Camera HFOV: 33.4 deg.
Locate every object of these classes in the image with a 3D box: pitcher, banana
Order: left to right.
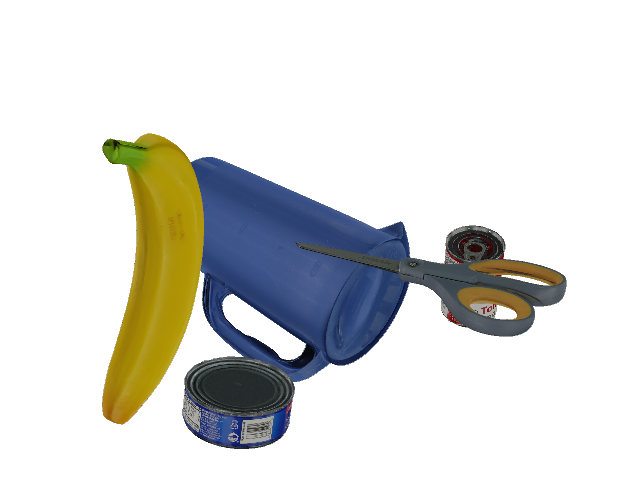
[{"bbox_3d":[-0.095,0.015,0.588,0.069,0.198,0.037,-27,48,-37],"label":"banana"},{"bbox_3d":[-0.048,0.019,1.038,0.243,0.145,0.148,28,30,29],"label":"pitcher"}]

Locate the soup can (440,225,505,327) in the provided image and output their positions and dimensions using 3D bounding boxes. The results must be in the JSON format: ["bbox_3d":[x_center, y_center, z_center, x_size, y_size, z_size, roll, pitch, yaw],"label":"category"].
[{"bbox_3d":[0.176,0.043,1.245,0.068,0.102,0.068,0,38,0],"label":"soup can"}]

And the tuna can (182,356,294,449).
[{"bbox_3d":[-0.064,0.126,0.831,0.086,0.034,0.086,7,22,-3],"label":"tuna can"}]

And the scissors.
[{"bbox_3d":[0.070,0.031,0.752,0.202,0.016,0.096,5,28,12],"label":"scissors"}]
